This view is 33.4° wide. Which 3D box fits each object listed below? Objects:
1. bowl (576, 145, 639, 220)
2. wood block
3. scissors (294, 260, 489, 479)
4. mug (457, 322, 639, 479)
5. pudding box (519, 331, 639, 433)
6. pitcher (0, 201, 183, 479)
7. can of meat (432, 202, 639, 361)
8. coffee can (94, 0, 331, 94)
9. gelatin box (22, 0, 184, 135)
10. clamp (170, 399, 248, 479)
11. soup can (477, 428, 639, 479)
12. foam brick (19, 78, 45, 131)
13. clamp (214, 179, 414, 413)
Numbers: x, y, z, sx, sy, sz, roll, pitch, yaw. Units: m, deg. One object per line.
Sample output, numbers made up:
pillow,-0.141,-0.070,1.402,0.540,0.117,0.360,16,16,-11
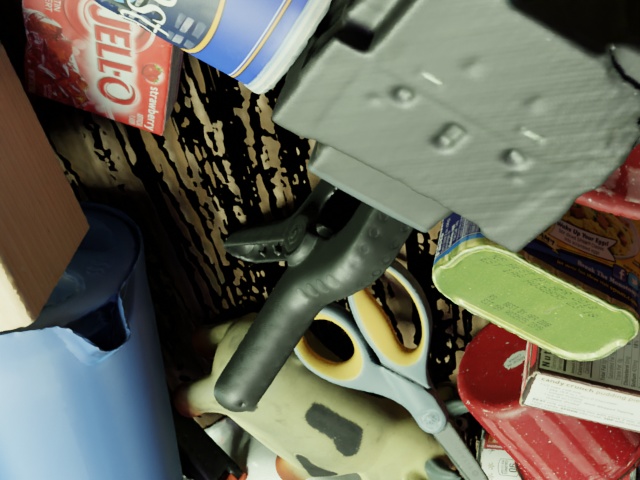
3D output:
bowl,0.144,-0.077,0.415,0.162,0.055,0.162,11,144,8
wood block,-0.195,-0.061,0.480,0.090,0.090,0.206,-12,120,15
scissors,0.047,0.103,0.648,0.096,0.016,0.202,-14,108,19
mug,0.127,0.087,0.625,0.081,0.093,0.117,47,170,-28
pudding box,0.164,0.052,0.549,0.113,0.090,0.039,12,144,6
pitcher,-0.159,0.103,0.665,0.145,0.149,0.243,-6,123,2
can of meat,0.106,-0.002,0.505,0.102,0.084,0.058,26,143,-14
coffee can,-0.058,-0.130,0.383,0.140,0.102,0.103,27,143,-14
gelatin box,-0.102,-0.096,0.508,0.073,0.030,0.089,18,145,-2
clamp,-0.149,0.128,0.788,0.210,0.036,0.165,36,147,3
soup can,0.160,0.154,0.707,0.102,0.068,0.068,1,142,22
foam brick,-0.183,-0.049,0.586,0.051,0.053,0.078,17,145,0
clamp,-0.004,0.001,0.562,0.039,0.120,0.172,25,124,-34
